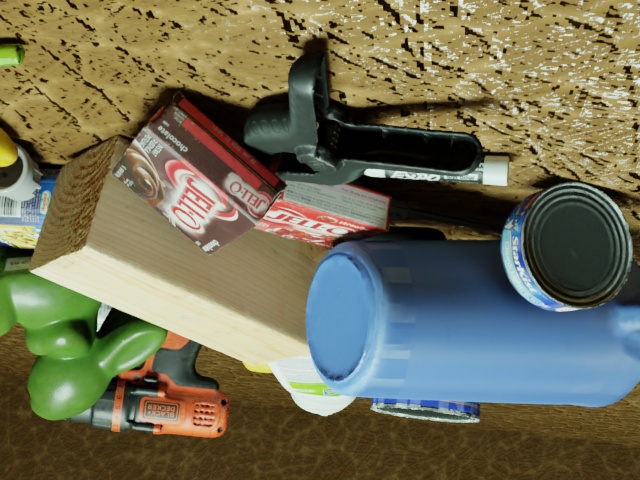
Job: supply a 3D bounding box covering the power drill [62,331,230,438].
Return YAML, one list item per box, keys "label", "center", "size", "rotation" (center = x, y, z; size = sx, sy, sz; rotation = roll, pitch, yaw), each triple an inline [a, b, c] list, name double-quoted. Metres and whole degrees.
- label: "power drill"
  center: [-0.171, 0.093, 1.034]
  size: [0.184, 0.187, 0.057]
  rotation: [8, 177, -9]

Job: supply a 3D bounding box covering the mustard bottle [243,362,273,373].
- label: "mustard bottle"
  center: [-0.070, 0.083, 1.142]
  size: [0.058, 0.096, 0.191]
  rotation: [6, 166, 7]

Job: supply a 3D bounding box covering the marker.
- label: "marker"
  center: [0.062, -0.048, 0.694]
  size: [0.121, 0.020, 0.020]
  rotation: [4, 166, 12]

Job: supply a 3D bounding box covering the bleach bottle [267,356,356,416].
- label: "bleach bottle"
  center: [-0.013, 0.119, 1.087]
  size: [0.102, 0.068, 0.251]
  rotation: [4, 149, 8]

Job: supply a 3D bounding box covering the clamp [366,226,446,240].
- label: "clamp"
  center: [-0.006, 0.001, 0.893]
  size: [0.209, 0.036, 0.165]
  rotation: [14, 161, -16]

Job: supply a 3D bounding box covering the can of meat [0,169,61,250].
- label: "can of meat"
  center: [-0.234, -0.024, 0.865]
  size: [0.084, 0.057, 0.102]
  rotation: [3, 167, 7]

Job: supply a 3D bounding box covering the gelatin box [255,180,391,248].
- label: "gelatin box"
  center: [-0.006, -0.021, 0.748]
  size: [0.089, 0.030, 0.073]
  rotation: [15, 163, -26]

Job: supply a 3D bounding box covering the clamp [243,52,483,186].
- label: "clamp"
  center: [0.014, -0.057, 0.628]
  size: [0.120, 0.039, 0.172]
  rotation: [28, 166, -15]

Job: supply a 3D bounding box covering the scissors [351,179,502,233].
- label: "scissors"
  center: [0.050, -0.029, 0.785]
  size: [0.201, 0.016, 0.096]
  rotation: [7, 166, 0]

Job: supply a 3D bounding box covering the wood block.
- label: "wood block"
  center: [-0.098, 0.015, 0.805]
  size: [0.205, 0.091, 0.090]
  rotation: [27, 151, -32]

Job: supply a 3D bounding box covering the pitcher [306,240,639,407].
- label: "pitcher"
  center: [0.111, 0.062, 0.800]
  size: [0.242, 0.145, 0.149]
  rotation: [4, 128, -29]

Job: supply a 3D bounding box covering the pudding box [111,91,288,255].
- label: "pudding box"
  center: [-0.080, -0.039, 0.686]
  size: [0.090, 0.039, 0.114]
  rotation: [42, 160, -9]

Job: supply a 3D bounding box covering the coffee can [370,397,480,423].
- label: "coffee can"
  center: [0.106, 0.096, 1.008]
  size: [0.103, 0.140, 0.103]
  rotation: [7, 167, 1]

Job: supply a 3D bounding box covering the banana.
- label: "banana"
  center: [-0.224, -0.080, 0.670]
  size: [0.069, 0.037, 0.198]
  rotation: [12, 166, -14]

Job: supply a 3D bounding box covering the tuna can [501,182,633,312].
- label: "tuna can"
  center: [0.166, 0.006, 0.723]
  size: [0.086, 0.086, 0.034]
  rotation: [11, 168, -18]
